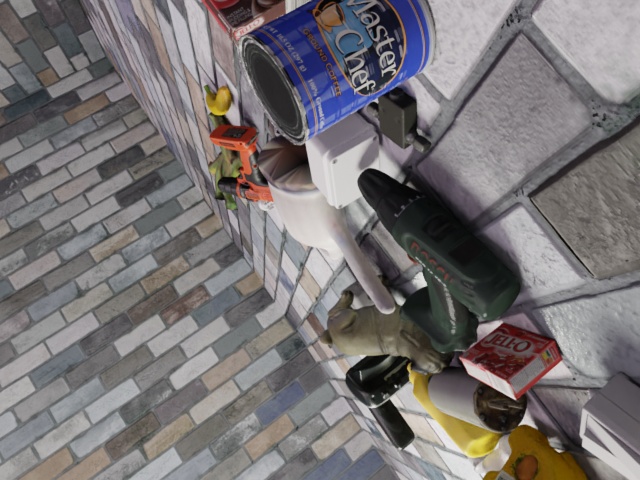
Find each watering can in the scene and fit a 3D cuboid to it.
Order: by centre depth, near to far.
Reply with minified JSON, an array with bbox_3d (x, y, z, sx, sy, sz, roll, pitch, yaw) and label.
[{"bbox_3d":[0.003,-0.043,0.845,0.353,0.105,0.219,44,162,42],"label":"watering can"}]

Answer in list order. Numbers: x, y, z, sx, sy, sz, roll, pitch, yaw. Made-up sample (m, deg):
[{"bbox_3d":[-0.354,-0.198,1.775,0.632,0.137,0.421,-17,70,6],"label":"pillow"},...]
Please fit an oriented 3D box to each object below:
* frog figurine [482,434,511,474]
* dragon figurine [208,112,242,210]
[{"bbox_3d":[0.317,0.390,0.819,0.136,0.123,0.161,103,168,-82],"label":"frog figurine"},{"bbox_3d":[-0.246,-0.229,1.370,0.416,0.123,0.237,38,140,48],"label":"dragon figurine"}]
